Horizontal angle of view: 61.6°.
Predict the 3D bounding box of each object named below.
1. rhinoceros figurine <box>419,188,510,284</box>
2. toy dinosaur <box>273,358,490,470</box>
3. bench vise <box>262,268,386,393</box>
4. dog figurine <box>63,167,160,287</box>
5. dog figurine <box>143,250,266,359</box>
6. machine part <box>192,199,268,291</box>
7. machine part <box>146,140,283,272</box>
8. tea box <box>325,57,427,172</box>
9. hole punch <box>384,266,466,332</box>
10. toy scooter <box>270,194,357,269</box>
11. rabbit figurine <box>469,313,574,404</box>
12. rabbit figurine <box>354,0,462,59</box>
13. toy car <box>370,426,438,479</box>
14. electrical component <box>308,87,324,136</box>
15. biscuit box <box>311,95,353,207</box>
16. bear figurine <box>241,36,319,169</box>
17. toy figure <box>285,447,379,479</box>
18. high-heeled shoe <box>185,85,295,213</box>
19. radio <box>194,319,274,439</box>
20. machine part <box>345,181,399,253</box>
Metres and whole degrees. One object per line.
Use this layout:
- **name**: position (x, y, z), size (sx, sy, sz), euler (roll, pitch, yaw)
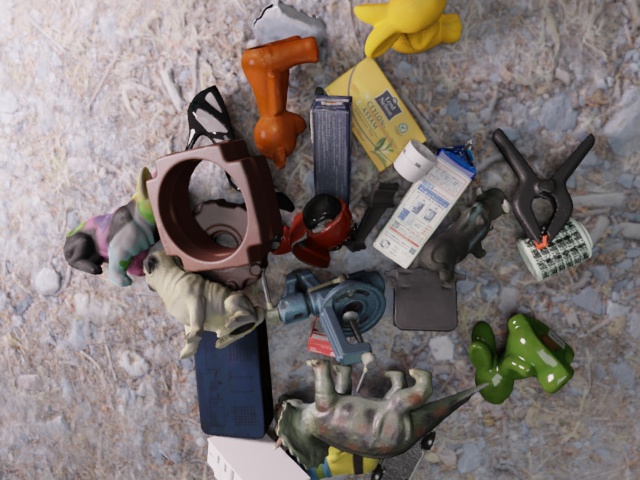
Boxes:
- **rhinoceros figurine**: position (0.242, -0.014, 0.905), size (0.190, 0.112, 0.073), euler (-40, 52, -17)
- **toy dinosaur**: position (0.086, 0.316, 0.951), size (0.405, 0.131, 0.192), euler (2, 76, 18)
- **bench vise**: position (0.023, 0.131, 0.910), size (0.224, 0.241, 0.128), euler (-5, 124, -16)
- **dog figurine**: position (-0.356, -0.039, 0.985), size (0.192, 0.108, 0.219), euler (21, 98, 6)
- **dog figurine**: position (-0.205, 0.088, 0.946), size (0.121, 0.172, 0.191), euler (-49, 59, 43)
- **machine part**: position (-0.176, 0.010, 0.995), size (0.179, 0.056, 0.179), euler (1, 100, 8)
- **machine part**: position (-0.172, -0.056, 0.889), size (0.201, 0.087, 0.201), euler (-7, 104, 26)
- **tea box**: position (0.095, -0.211, 0.912), size (0.098, 0.068, 0.169), euler (-35, 94, 12)
- **hole punch**: position (0.186, 0.107, 0.963), size (0.142, 0.092, 0.115), euler (1, 78, 8)
- **toy scooter**: position (-0.002, -0.003, 0.932), size (0.184, 0.075, 0.135), euler (-26, 130, 35)
- **rabbit figurine**: position (0.333, 0.221, 0.946), size (0.159, 0.121, 0.170), euler (40, 118, 2)
- **rabbit figurine**: position (0.137, -0.351, 0.827), size (0.162, 0.173, 0.121), euler (-14, 103, 5)
- **toy car**: position (0.159, 0.413, 1.033), size (0.074, 0.056, 0.201), euler (24, 102, 8)
- **electrical component**: position (-0.002, -0.213, 0.925), size (0.021, 0.094, 0.063), euler (8, 64, 10)
- **biscuit box**: position (0.021, -0.137, 0.895), size (0.063, 0.059, 0.202), euler (4, 130, 6)
- **bear figurine**: position (-0.059, -0.230, 0.905), size (0.132, 0.120, 0.195), euler (-20, 113, -11)
- **toy figure**: position (0.025, 0.416, 1.038), size (0.180, 0.082, 0.089), euler (-18, 117, 3)
- **high-heeled shoe**: position (-0.130, -0.160, 0.952), size (0.249, 0.086, 0.145), euler (28, 91, -5)
- **radio**: position (-0.167, 0.261, 1.035), size (0.131, 0.073, 0.229), euler (-2, 99, 8)
- **machine part**: position (0.088, -0.041, 0.942), size (0.039, 0.084, 0.138), euler (38, 113, 24)
